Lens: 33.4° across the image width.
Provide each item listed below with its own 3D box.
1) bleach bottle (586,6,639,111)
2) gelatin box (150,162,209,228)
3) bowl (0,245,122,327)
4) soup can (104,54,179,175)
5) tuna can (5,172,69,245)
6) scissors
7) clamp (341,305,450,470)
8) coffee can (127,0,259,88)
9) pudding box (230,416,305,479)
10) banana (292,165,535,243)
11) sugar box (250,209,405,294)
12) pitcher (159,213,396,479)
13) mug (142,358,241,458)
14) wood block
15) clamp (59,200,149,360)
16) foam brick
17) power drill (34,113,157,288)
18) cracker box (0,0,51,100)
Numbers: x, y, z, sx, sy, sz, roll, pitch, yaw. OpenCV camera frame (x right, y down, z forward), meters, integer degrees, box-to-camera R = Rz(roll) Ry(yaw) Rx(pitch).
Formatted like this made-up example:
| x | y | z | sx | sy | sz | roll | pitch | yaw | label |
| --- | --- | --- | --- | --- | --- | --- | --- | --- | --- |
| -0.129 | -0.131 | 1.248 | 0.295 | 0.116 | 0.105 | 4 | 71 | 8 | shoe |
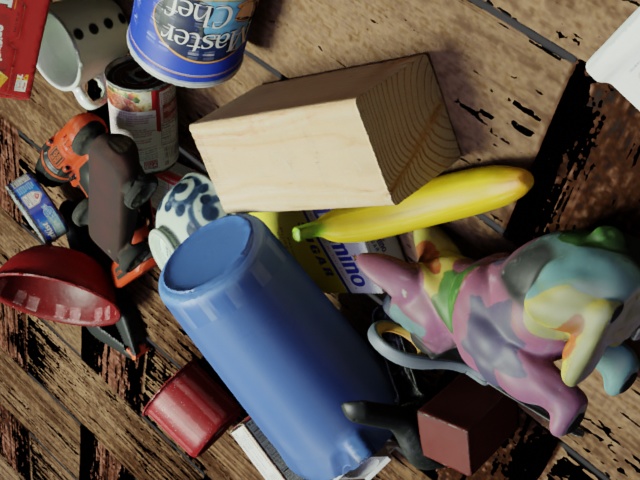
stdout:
| x | y | z | sx | sy | sz | roll | pitch | yaw | label |
| --- | --- | --- | --- | --- | --- | --- | --- | --- | --- |
| 0.277 | -0.048 | 0.618 | 0.251 | 0.068 | 0.103 | 48 | 144 | 7 | bleach bottle |
| -0.144 | -0.035 | 1.118 | 0.073 | 0.030 | 0.089 | 26 | 134 | 32 | gelatin box |
| -0.308 | 0.049 | 1.261 | 0.162 | 0.055 | 0.162 | 8 | 157 | 3 | bowl |
| -0.175 | -0.123 | 1.055 | 0.069 | 0.068 | 0.102 | 31 | 137 | 29 | soup can |
| -0.331 | -0.037 | 1.253 | 0.086 | 0.033 | 0.086 | 50 | 165 | 18 | tuna can |
| 0.121 | 0.113 | 0.892 | 0.202 | 0.096 | 0.016 | 41 | 127 | 24 | scissors |
| 0.082 | 0.141 | 0.957 | 0.039 | 0.120 | 0.171 | -8 | 140 | 37 | clamp |
| -0.098 | -0.210 | 0.875 | 0.103 | 0.102 | 0.140 | 43 | 141 | 16 | coffee can |
| -0.027 | 0.218 | 1.129 | 0.113 | 0.089 | 0.039 | 52 | 142 | 5 | pudding box |
| 0.079 | -0.025 | 0.838 | 0.198 | 0.069 | 0.037 | -15 | 102 | 25 | banana |
| -0.007 | 0.001 | 0.980 | 0.177 | 0.048 | 0.093 | -3 | 114 | 51 | sugar box |
| -0.039 | 0.090 | 0.962 | 0.149 | 0.145 | 0.242 | -9 | 130 | 36 | pitcher |
| -0.146 | 0.202 | 1.262 | 0.081 | 0.093 | 0.117 | 43 | 172 | 9 | mug |
| 0.000 | -0.082 | 0.875 | 0.207 | 0.090 | 0.090 | -1 | 117 | 48 | wood block |
| -0.286 | 0.058 | 1.339 | 0.210 | 0.036 | 0.165 | 46 | 136 | 8 | clamp |
| 0.129 | 0.156 | 0.920 | 0.053 | 0.078 | 0.051 | 19 | 128 | 39 | foam brick |
| -0.251 | -0.040 | 1.209 | 0.187 | 0.057 | 0.185 | 58 | 151 | -4 | power drill |
| -0.305 | -0.259 | 0.997 | 0.214 | 0.072 | 0.164 | 63 | 141 | 43 | cracker box |
